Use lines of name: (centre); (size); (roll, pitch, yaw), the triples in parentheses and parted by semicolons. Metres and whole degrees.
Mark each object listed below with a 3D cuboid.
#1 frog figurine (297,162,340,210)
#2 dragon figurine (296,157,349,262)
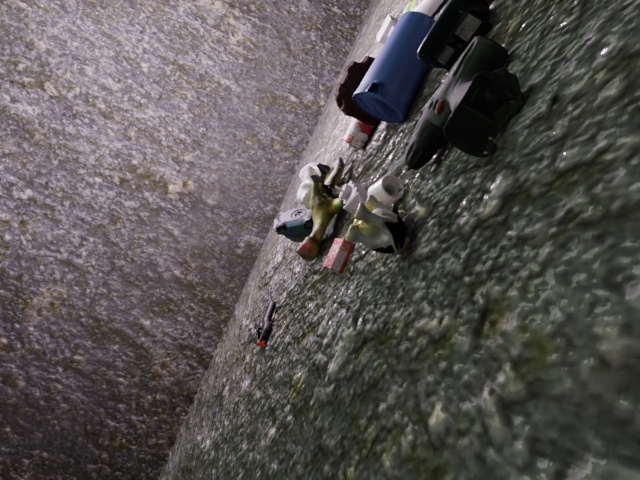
frog figurine: (-0.013, -0.165, 1.567); (0.121, 0.137, 0.161); (-29, 6, 24)
dragon figurine: (0.004, -0.072, 1.426); (0.418, 0.122, 0.238); (-66, -3, -64)
